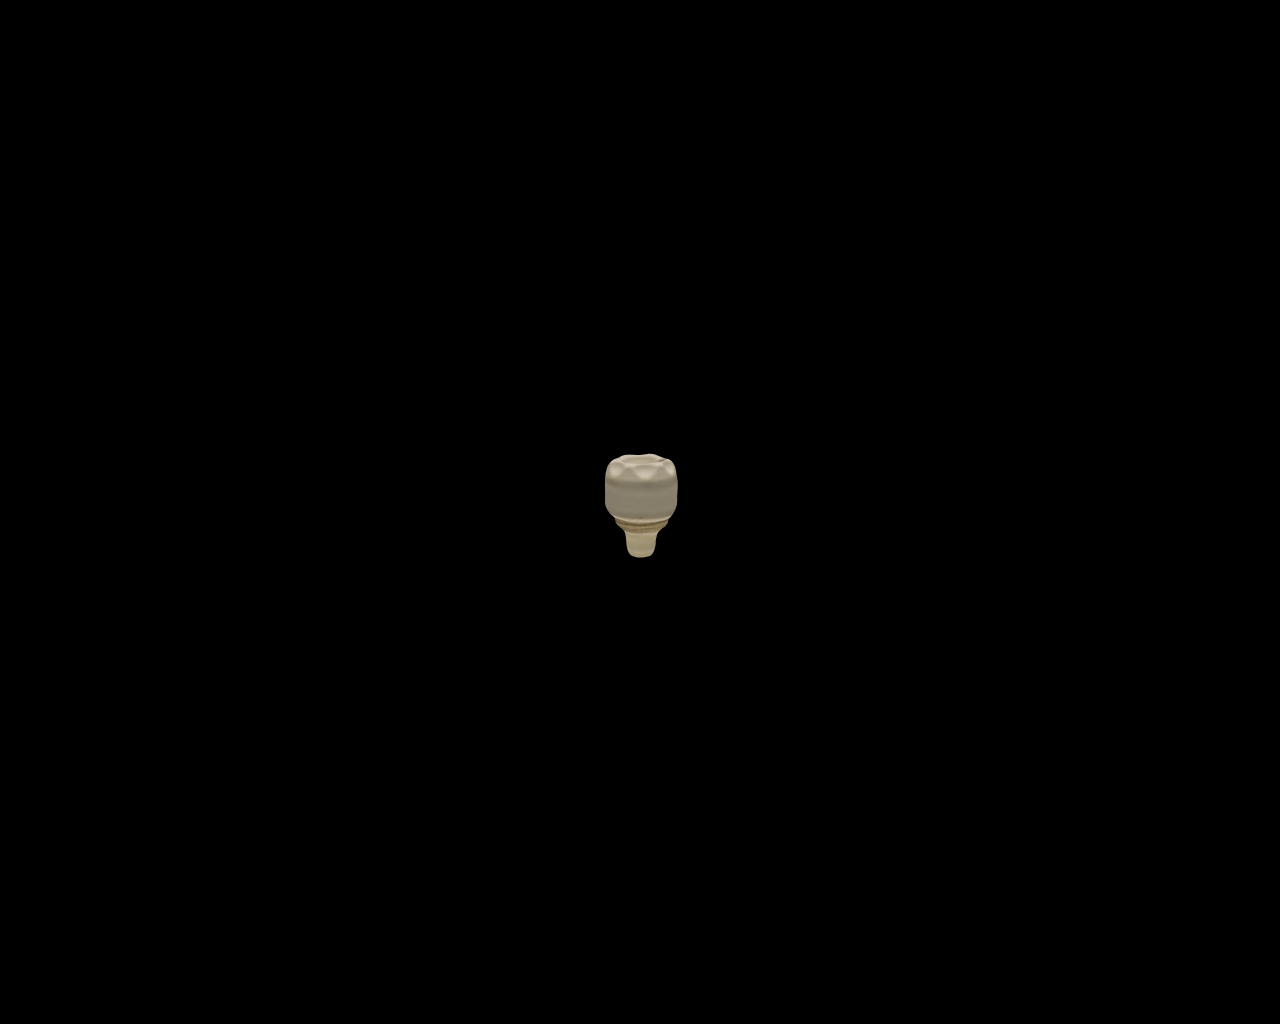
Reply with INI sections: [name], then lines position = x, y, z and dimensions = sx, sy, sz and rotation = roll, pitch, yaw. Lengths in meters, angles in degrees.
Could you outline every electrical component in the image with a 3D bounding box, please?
[electrical component]
position = 0.001, -0.003, 0.650
dimensions = 0.043, 0.062, 0.043
rotation = 0, 14, 0
